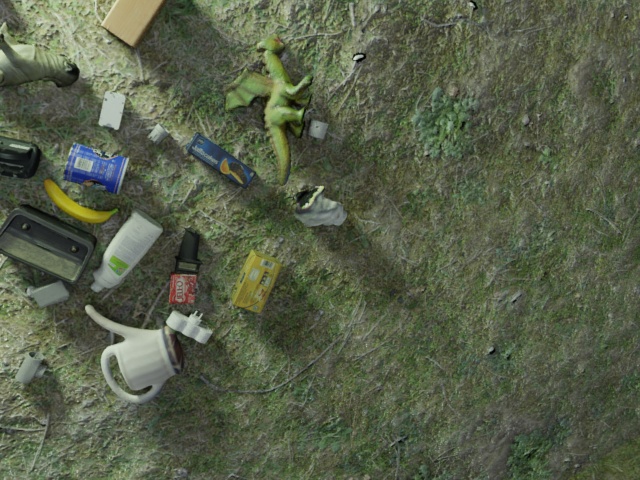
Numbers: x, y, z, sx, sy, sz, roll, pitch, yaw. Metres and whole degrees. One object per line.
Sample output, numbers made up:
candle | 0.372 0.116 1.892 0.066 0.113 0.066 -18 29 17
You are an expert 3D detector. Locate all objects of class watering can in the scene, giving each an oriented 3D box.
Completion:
watering can | -0.525 0.314 1.491 0.225 0.105 0.343 -18 109 -14

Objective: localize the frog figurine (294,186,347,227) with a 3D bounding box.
frog figurine | 0.005 -0.079 1.571 0.136 0.126 0.157 -28 125 25

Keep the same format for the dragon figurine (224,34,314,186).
dragon figurine | -0.154 -0.378 1.469 0.242 0.123 0.408 16 96 -4
